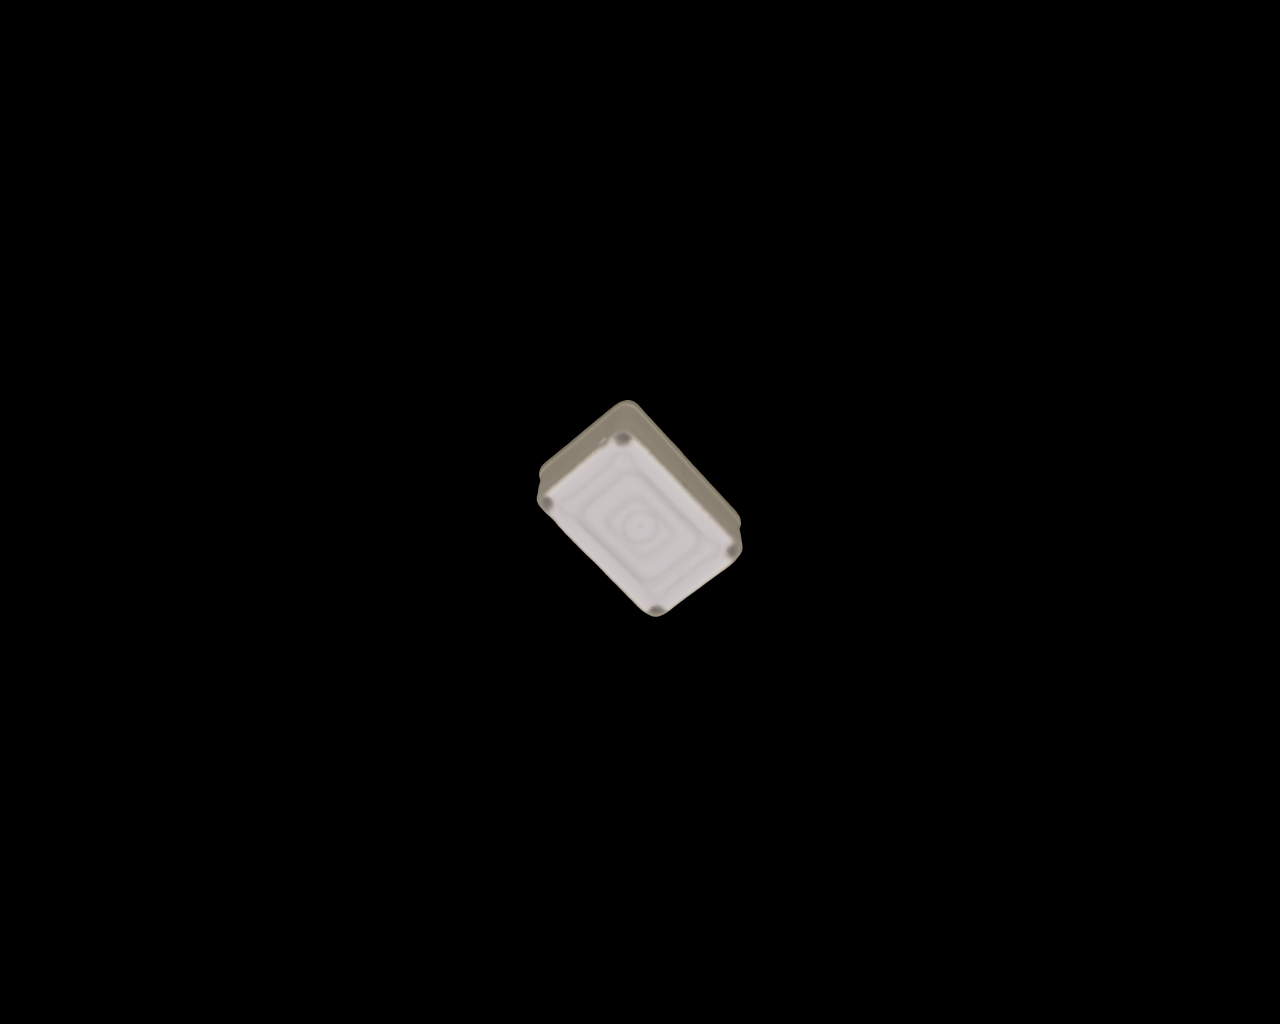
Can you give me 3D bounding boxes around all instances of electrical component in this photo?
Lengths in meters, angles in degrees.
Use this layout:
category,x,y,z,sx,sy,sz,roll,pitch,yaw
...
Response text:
category,x,y,z,sx,sy,sz,roll,pitch,yaw
electrical component,0.001,-0.003,0.650,0.078,0.113,0.057,-38,20,16
